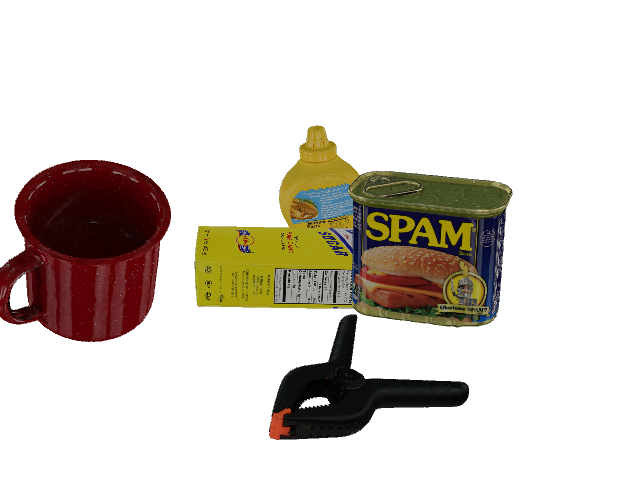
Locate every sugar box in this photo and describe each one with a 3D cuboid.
[{"bbox_3d":[-0.015,0.021,0.885,0.176,0.048,0.093,-2,20,-4],"label":"sugar box"}]

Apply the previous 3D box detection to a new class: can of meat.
[{"bbox_3d":[0.069,0.006,0.693,0.102,0.084,0.057,7,23,16],"label":"can of meat"}]

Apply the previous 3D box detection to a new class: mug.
[{"bbox_3d":[-0.152,0.015,0.665,0.093,0.082,0.117,37,48,23],"label":"mug"}]

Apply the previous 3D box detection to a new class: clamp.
[{"bbox_3d":[0.036,0.147,1.039,0.165,0.036,0.209,25,31,28],"label":"clamp"}]

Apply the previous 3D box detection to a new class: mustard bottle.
[{"bbox_3d":[0.003,-0.035,1.193,0.096,0.192,0.058,-9,25,-8],"label":"mustard bottle"}]
